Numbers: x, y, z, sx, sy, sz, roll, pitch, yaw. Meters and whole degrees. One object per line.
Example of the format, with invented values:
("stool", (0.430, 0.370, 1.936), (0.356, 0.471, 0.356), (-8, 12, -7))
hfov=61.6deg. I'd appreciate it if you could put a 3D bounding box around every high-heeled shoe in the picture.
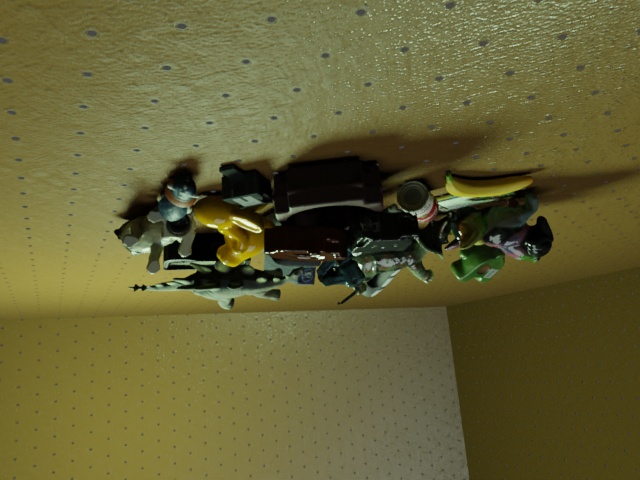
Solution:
("high-heeled shoe", (0.209, 0.072, 1.561), (0.249, 0.086, 0.145), (-42, 158, 6))

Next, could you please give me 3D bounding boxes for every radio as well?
("radio", (-0.297, 0.033, 1.418), (0.230, 0.073, 0.131), (-2, 167, -15))

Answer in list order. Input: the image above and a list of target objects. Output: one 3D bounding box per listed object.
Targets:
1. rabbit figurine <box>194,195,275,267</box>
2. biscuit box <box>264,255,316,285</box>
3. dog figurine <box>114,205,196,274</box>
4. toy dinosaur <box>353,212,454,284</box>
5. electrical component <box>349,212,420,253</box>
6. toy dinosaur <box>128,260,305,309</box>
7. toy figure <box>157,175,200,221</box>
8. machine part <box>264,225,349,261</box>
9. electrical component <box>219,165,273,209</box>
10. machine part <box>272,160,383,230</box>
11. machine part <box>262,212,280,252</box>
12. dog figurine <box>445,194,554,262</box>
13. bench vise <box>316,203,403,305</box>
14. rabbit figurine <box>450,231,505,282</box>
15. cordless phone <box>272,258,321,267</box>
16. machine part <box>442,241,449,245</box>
("rabbit figurine", (-0.179, -0.033, 1.108), (0.162, 0.122, 0.173), (-12, 146, 31))
("biscuit box", (-0.091, 0.082, 1.567), (0.059, 0.062, 0.203), (1, -171, -34))
("dog figurine", (-0.350, -0.031, 1.151), (0.172, 0.121, 0.191), (-29, -154, -15))
("toy dinosaur", (0.165, 0.038, 1.391), (0.405, 0.131, 0.192), (-13, 145, 12))
("electrical component", (0.120, -0.011, 1.046), (0.115, 0.058, 0.134), (-1, 166, -8))
("toy dinosaur", (-0.265, 0.109, 1.397), (0.472, 0.105, 0.198), (-11, 159, 19))
("toy figure", (-0.262, -0.081, 0.989), (0.064, 0.058, 0.154), (-5, 164, -30))
("machine part", (-0.027, 0.010, 1.071), (0.179, 0.056, 0.179), (2, 172, 0))
("electrical component", (-0.140, -0.097, 0.981), (0.075, 0.047, 0.119), (-9, 168, 13))
("machine part", (0.019, -0.080, 1.027), (0.201, 0.087, 0.201), (-6, 168, 6))
("machine part", (-0.098, -0.026, 1.233), (0.079, 0.079, 0.243), (4, 163, -33))
("dog figurine", (0.400, -0.007, 1.228), (0.219, 0.191, 0.108), (-26, -174, -12))
("bench vise", (0.081, 0.004, 1.187), (0.241, 0.223, 0.129), (-30, 169, 29))
("rabbit figurine", (0.387, 0.002, 1.362), (0.121, 0.170, 0.159), (-1, 141, -25))
("cordless phone", (-0.091, 0.030, 1.483), (0.146, 0.088, 0.184), (3, 177, -30))
("machine part", (0.327, -0.004, 1.559), (0.084, 0.039, 0.138), (-1, 171, 23))
